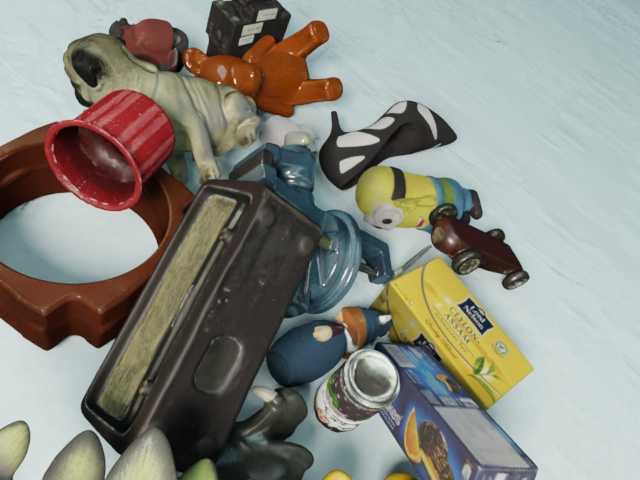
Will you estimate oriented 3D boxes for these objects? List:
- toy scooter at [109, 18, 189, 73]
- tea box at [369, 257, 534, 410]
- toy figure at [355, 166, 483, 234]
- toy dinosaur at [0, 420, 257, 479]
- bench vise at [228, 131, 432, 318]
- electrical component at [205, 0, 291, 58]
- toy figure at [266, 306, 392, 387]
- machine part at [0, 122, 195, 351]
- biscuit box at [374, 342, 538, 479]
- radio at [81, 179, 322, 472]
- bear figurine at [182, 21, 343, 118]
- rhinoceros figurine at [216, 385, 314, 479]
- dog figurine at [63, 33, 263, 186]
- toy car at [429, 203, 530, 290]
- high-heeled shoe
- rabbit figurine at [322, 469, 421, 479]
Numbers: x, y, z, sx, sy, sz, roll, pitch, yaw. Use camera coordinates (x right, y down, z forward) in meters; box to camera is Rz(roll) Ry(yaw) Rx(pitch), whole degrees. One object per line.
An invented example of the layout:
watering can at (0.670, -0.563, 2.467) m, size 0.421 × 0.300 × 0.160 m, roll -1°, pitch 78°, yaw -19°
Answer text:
toy scooter at (-0.242, -0.233, 0.710) m, size 0.135 × 0.075 × 0.184 m, roll 8°, pitch 53°, yaw -31°
tea box at (0.149, 0.114, 0.625) m, size 0.098 × 0.068 × 0.170 m, roll -24°, pitch 66°, yaw -36°
toy figure at (0.134, -0.054, 0.744) m, size 0.180 × 0.082 × 0.089 m, roll -1°, pitch 52°, yaw -22°
toy dinosaur at (-0.103, 0.219, 0.294) m, size 0.471 × 0.105 × 0.198 m, roll 40°, pitch 61°, yaw -3°
bench vise at (0.006, -0.006, 0.619) m, size 0.240 × 0.129 × 0.224 m, roll 23°, pitch 46°, yaw -36°
electrical component at (-0.108, -0.310, 0.798) m, size 0.058 × 0.134 × 0.115 m, roll 47°, pitch 48°, yaw 14°
toy figure at (0.016, 0.104, 0.571) m, size 0.154 × 0.064 × 0.058 m, roll -19°, pitch 83°, yaw -40°
machine part at (-0.240, -0.008, 0.530) m, size 0.201 × 0.087 × 0.201 m, roll 36°, pitch 49°, yaw 6°
biscuit box at (0.107, 0.168, 0.499) m, size 0.059 × 0.062 × 0.203 m, roll 10°, pitch 14°, yaw -20°
radio at (-0.097, 0.063, 0.444) m, size 0.073 × 0.131 × 0.229 m, roll 33°, pitch 75°, yaw -33°
bear figurine at (-0.079, -0.228, 0.744) m, size 0.196 × 0.132 × 0.120 m, roll -26°, pitch 105°, yaw -50°
rhinoceros figurine at (-0.071, 0.206, 0.440) m, size 0.112 × 0.073 × 0.190 m, roll 21°, pitch 52°, yaw 35°
dog figurine at (-0.168, -0.169, 0.610) m, size 0.190 × 0.121 × 0.172 m, roll 55°, pitch 40°, yaw -27°
toy car at (0.213, 0.015, 0.720) m, size 0.202 × 0.053 × 0.089 m, roll 18°, pitch 40°, yaw -45°
high-heeled shoe at (0.114, -0.129, 0.796) m, size 0.249 × 0.086 × 0.145 m, roll 2°, pitch 57°, yaw -19°
rabbit figurine at (0.046, 0.264, 0.424) m, size 0.173 × 0.121 × 0.162 m, roll -20°, pitch 60°, yaw -34°
